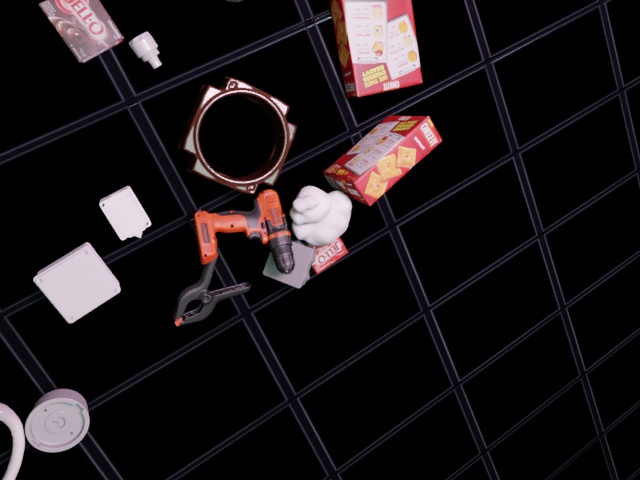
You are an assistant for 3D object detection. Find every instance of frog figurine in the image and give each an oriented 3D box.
[{"bbox_3d":[0.003,-0.054,1.068,0.138,0.158,0.123,-25,85,-5],"label":"frog figurine"}]

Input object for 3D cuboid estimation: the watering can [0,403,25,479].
[{"bbox_3d":[-0.677,0.444,0.912,0.223,0.104,0.348,23,89,-23],"label":"watering can"}]
